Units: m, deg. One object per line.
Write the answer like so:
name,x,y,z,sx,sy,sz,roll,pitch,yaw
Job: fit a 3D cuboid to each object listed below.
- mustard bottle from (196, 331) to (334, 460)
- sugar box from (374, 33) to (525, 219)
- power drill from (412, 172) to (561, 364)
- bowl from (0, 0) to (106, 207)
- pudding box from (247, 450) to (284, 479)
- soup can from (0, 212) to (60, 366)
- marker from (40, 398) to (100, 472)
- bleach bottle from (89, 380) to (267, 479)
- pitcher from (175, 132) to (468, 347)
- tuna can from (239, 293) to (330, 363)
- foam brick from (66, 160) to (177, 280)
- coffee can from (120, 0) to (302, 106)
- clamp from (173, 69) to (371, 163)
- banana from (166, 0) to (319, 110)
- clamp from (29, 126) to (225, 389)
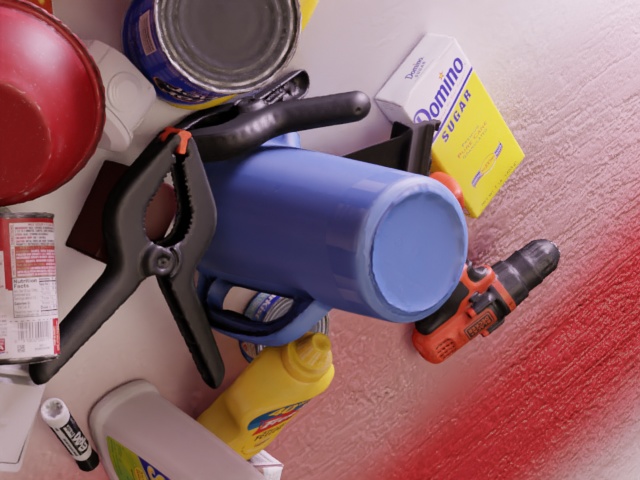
mustard bottle,-0.040,0.128,0.904,0.096,0.058,0.192,-18,159,-38
sugar box,0.134,-0.112,1.073,0.093,0.048,0.176,-52,132,-13
power drill,0.144,0.020,1.084,0.184,0.057,0.187,-39,126,-2
bowl,-0.223,-0.079,0.706,0.162,0.055,0.162,-5,124,-8
pudding box,-0.092,0.246,0.985,0.113,0.039,0.090,5,100,-40
soup can,-0.216,0.034,0.737,0.068,0.069,0.102,-2,87,-41
marker,-0.196,0.157,0.845,0.020,0.020,0.121,-47,157,-22
bleach bottle,-0.083,0.196,0.832,0.068,0.251,0.102,-31,121,-32
pitcher,-0.006,0.001,0.848,0.144,0.243,0.149,-21,110,-32
tuna can,-0.033,0.084,0.992,0.085,0.034,0.086,-14,111,-38
foam brick,-0.154,-0.017,0.843,0.052,0.051,0.078,30,81,-41
coffee can,-0.083,-0.152,0.773,0.102,0.140,0.103,-1,94,-19
clamp,-0.055,-0.103,0.889,0.171,0.120,0.039,-16,110,-14
banana,-0.061,-0.163,0.875,0.197,0.037,0.069,-39,141,-15
clamp,-0.136,0.019,0.807,0.164,0.036,0.210,-1,102,-38
